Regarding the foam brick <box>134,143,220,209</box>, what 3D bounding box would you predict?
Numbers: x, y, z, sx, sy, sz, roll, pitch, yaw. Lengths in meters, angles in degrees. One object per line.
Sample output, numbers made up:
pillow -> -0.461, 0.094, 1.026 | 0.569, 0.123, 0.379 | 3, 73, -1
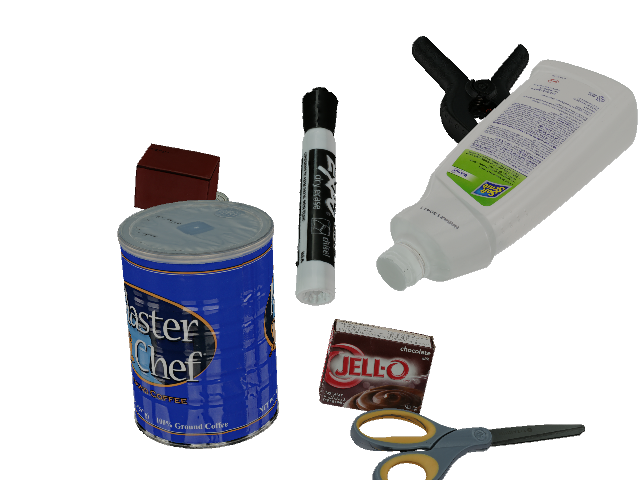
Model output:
foam brick -> -0.148, -0.061, 1.106 | 0.078, 0.051, 0.053 | 11, 32, 4

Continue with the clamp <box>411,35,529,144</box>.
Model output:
clamp -> 0.145, -0.144, 1.050 | 0.120, 0.171, 0.039 | 6, -44, 5

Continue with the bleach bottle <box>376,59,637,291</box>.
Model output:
bleach bottle -> 0.132, -0.046, 0.812 | 0.250, 0.068, 0.103 | -37, 45, -28

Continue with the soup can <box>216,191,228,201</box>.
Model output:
soup can -> -0.143, -0.003, 1.303 | 0.068, 0.102, 0.068 | 0, 26, 0

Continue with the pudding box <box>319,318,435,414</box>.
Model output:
pudding box -> 0.061, 0.140, 1.163 | 0.113, 0.090, 0.039 | 9, 23, -3

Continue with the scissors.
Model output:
scissors -> 0.124, 0.178, 0.879 | 0.201, 0.016, 0.096 | 7, 42, -1

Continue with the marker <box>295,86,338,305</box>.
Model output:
marker -> -0.001, -0.026, 0.534 | 0.020, 0.121, 0.020 | 1, -29, 0

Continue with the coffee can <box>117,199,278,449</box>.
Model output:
coffee can -> -0.081, 0.055, 0.727 | 0.103, 0.140, 0.103 | -1, 21, 0
